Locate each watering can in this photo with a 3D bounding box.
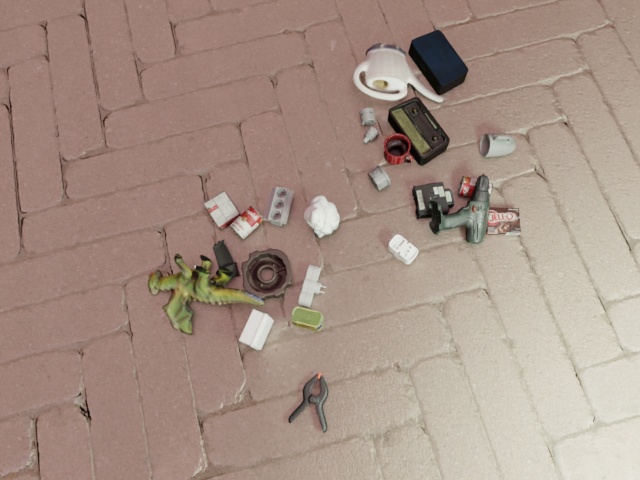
[{"bbox_3d":[0.289,-0.614,1.919,0.347,0.102,0.228,5,70,-10],"label":"watering can"}]

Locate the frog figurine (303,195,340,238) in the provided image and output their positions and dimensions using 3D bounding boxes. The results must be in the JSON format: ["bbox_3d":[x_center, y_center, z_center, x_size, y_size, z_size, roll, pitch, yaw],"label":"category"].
[{"bbox_3d":[0.005,-0.086,1.715,0.123,0.157,0.139,-6,72,-2],"label":"frog figurine"}]

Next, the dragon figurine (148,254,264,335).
[{"bbox_3d":[-0.398,0.192,1.670,0.413,0.122,0.241,31,101,17],"label":"dragon figurine"}]
